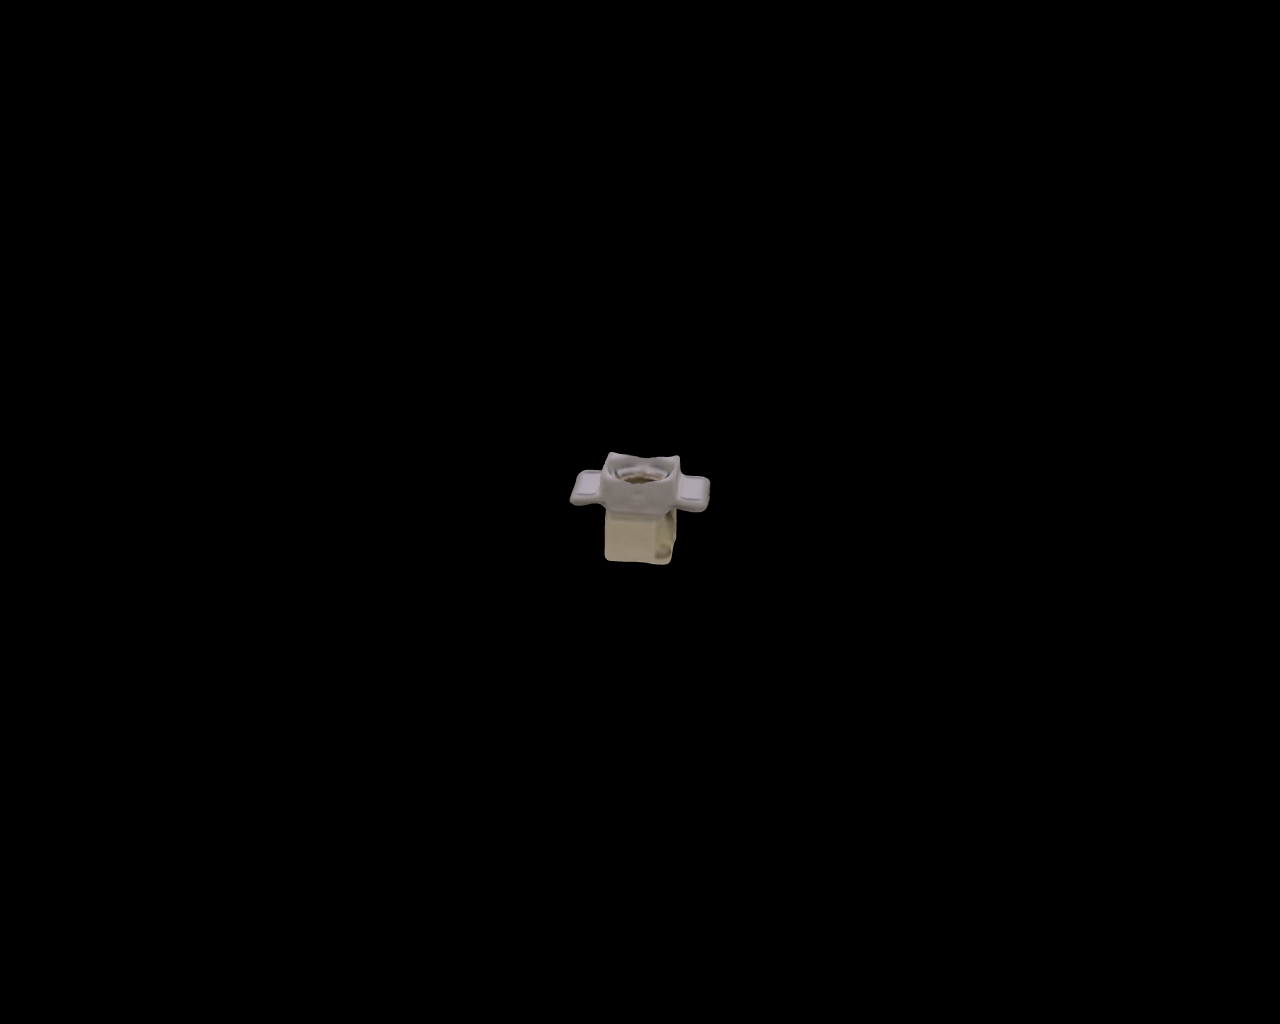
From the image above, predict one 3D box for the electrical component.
[{"bbox_3d":[0.001,-0.003,0.650,0.081,0.063,0.042,4,28,7],"label":"electrical component"}]
